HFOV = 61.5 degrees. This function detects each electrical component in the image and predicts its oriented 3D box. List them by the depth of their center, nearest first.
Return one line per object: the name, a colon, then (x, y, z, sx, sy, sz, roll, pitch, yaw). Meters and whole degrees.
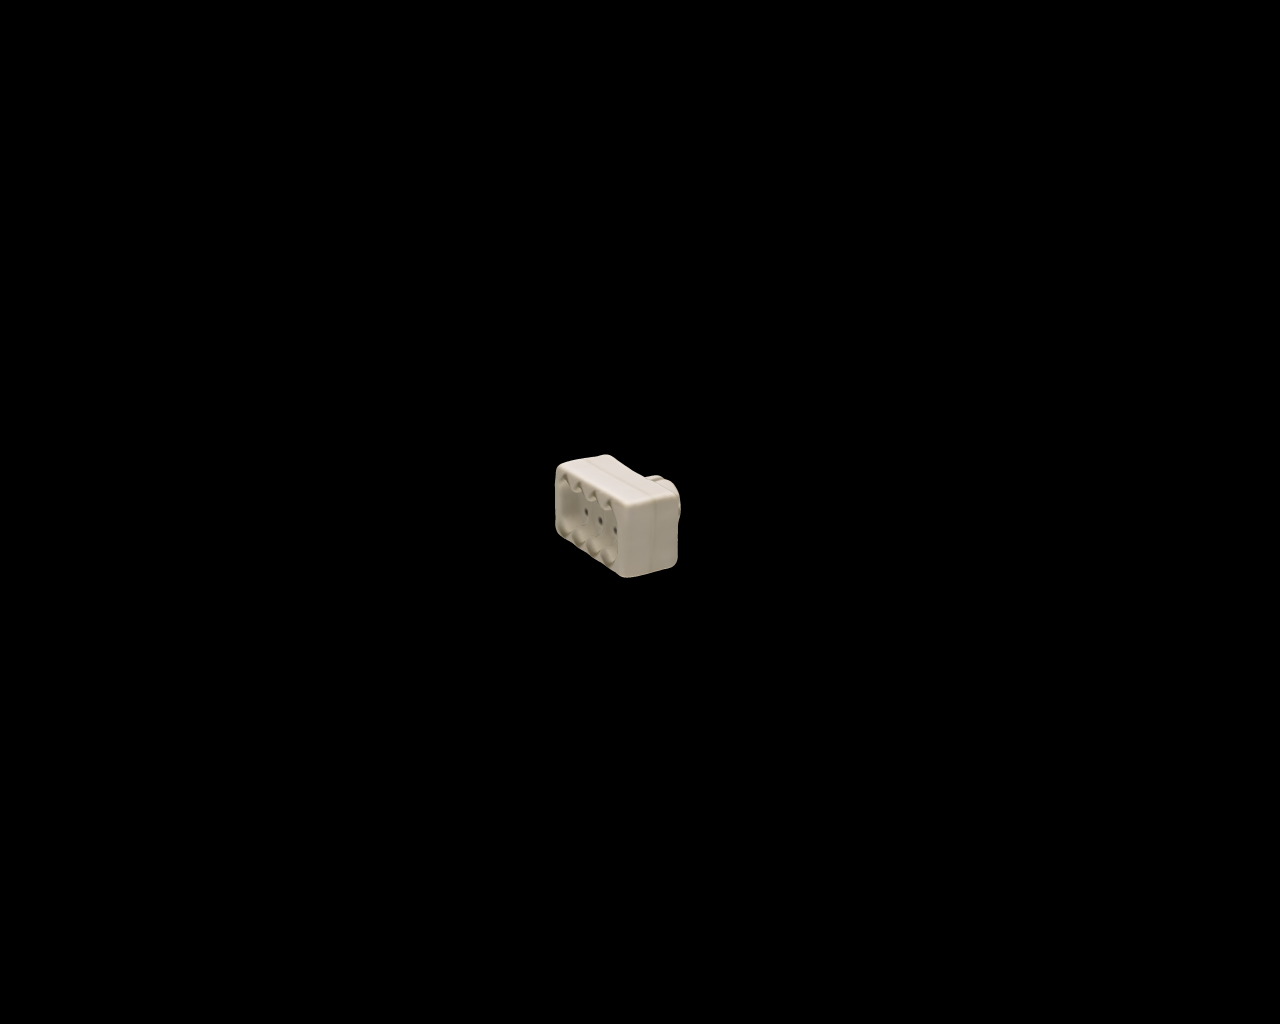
electrical component: (0.001, -0.003, 0.650, 0.076, 0.047, 0.083, -13, 26, -29)
